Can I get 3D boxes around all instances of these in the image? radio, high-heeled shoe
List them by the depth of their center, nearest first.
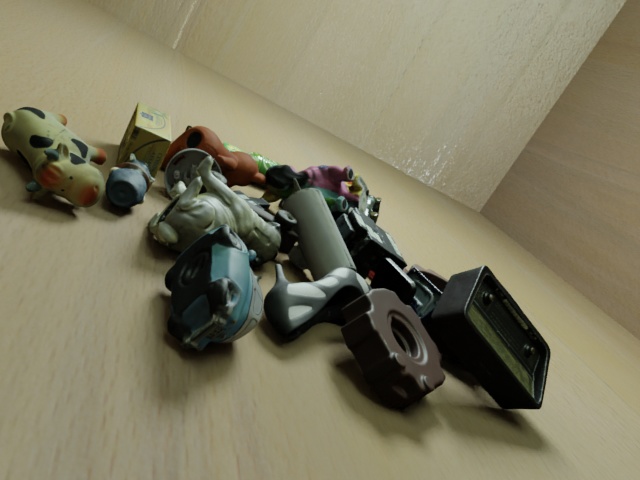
[{"bbox_3d":[0.023,0.110,0.792,0.248,0.086,0.145,22,28,-30],"label":"high-heeled shoe"},{"bbox_3d":[0.289,0.161,0.888,0.229,0.073,0.131,50,49,-18],"label":"radio"}]

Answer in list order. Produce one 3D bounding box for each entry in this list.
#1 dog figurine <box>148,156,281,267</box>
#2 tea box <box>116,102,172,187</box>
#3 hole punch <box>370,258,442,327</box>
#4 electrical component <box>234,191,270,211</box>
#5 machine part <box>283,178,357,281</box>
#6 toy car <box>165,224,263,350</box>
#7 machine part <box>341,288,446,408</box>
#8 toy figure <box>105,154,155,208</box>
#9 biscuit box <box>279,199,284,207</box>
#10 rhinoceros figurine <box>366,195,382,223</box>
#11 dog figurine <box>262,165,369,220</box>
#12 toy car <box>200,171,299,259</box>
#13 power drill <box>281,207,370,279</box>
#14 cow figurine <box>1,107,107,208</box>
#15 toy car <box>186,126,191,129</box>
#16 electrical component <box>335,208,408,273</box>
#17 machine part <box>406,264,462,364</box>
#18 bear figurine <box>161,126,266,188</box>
[{"bbox_3d":[-0.145,-0.005,0.810,0.190,0.121,0.172,43,46,-21],"label":"dog figurine"},{"bbox_3d":[-0.320,-0.177,0.976,0.068,0.098,0.170,23,20,-25],"label":"tea box"},{"bbox_3d":[0.143,0.106,0.927,0.092,0.115,0.142,12,23,-34],"label":"hole punch"},{"bbox_3d":[-0.147,-0.059,1.019,0.075,0.047,0.119,37,17,18],"label":"electrical component"},{"bbox_3d":[-0.002,-0.003,0.943,0.079,0.079,0.243,8,51,-53],"label":"machine part"},{"bbox_3d":[-0.114,0.064,0.634,0.102,0.109,0.162,41,17,-35],"label":"toy car"},{"bbox_3d":[0.107,0.148,0.765,0.179,0.056,0.179,39,26,-24],"label":"machine part"},{"bbox_3d":[-0.297,-0.092,0.837,0.058,0.064,0.155,-10,21,-7],"label":"toy figure"},{"bbox_3d":[0.004,-0.061,1.273,0.203,0.059,0.063,30,15,-2],"label":"biscuit box"},{"bbox_3d":[0.120,-0.060,1.398,0.073,0.112,0.190,5,28,9],"label":"rhinoceros figurine"},{"bbox_3d":[-0.020,-0.108,1.190,0.219,0.108,0.191,8,-11,26],"label":"dog figurine"},{"bbox_3d":[-0.132,-0.042,0.923,0.202,0.089,0.053,27,20,-8],"label":"toy car"},{"bbox_3d":[0.009,-0.001,1.095,0.207,0.086,0.232,33,17,-20],"label":"power drill"},{"bbox_3d":[-0.366,-0.115,0.738,0.195,0.085,0.127,40,12,20],"label":"cow figurine"},{"bbox_3d":[-0.276,-0.211,1.229,0.073,0.056,0.202,17,19,-22],"label":"toy car"},{"bbox_3d":[0.088,0.004,1.006,0.134,0.058,0.115,34,19,-30],"label":"electrical component"},{"bbox_3d":[0.239,0.143,1.047,0.201,0.087,0.201,32,16,8],"label":"machine part"},{"bbox_3d":[-0.212,-0.146,1.095,0.120,0.132,0.195,42,2,30],"label":"bear figurine"}]
